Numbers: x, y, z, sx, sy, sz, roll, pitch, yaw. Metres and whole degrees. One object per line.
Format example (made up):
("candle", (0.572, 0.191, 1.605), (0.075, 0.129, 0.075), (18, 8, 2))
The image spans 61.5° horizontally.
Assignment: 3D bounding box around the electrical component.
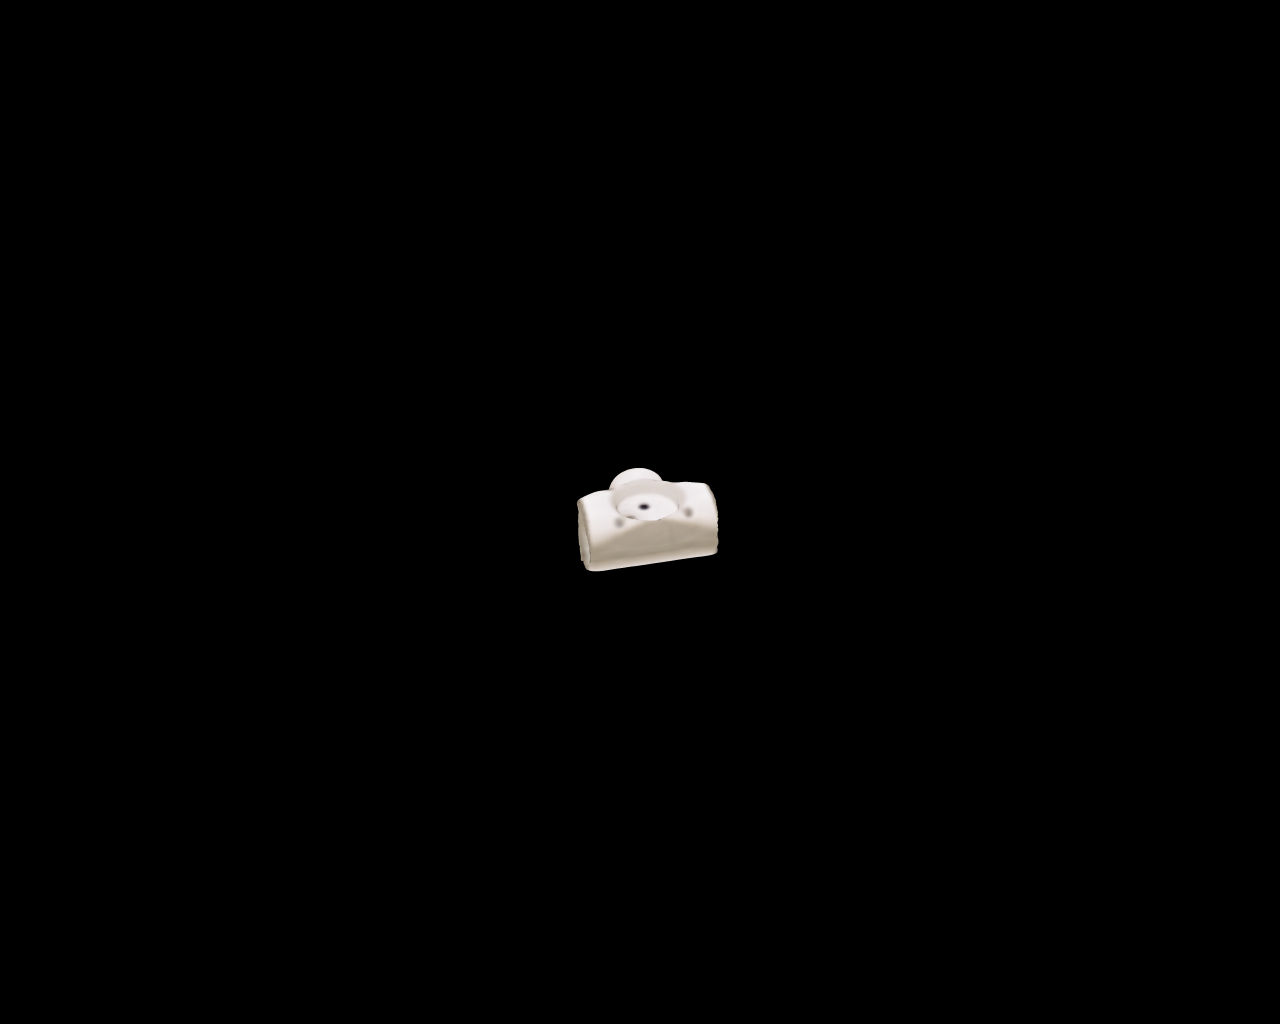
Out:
("electrical component", (0.001, -0.003, 0.650), (0.077, 0.044, 0.079), (-7, 39, -9))
